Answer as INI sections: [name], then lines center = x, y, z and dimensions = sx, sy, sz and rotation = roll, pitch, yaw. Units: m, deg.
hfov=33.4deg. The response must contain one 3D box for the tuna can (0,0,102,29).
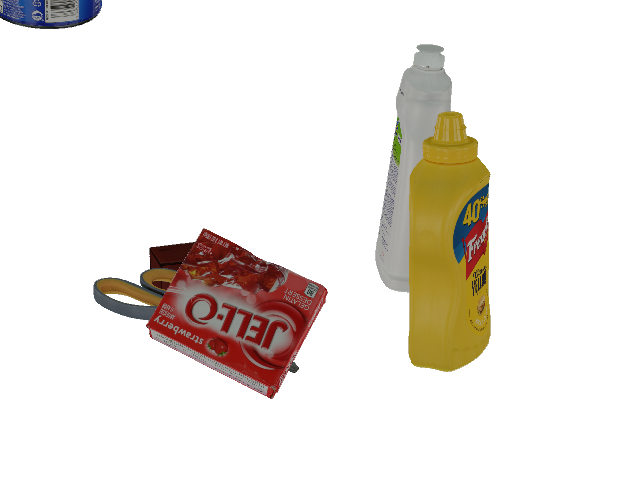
[tuna can]
center = -0.208, -0.193, 0.807
dimensions = 0.086, 0.034, 0.086
rotation = 6, 36, -4

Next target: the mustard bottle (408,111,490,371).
[mustard bottle]
center = 0.099, -0.004, 0.819
dimensions = 0.058, 0.192, 0.096
rotation = 8, 22, 28

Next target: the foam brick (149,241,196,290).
[foam brick]
center = -0.132, 0.034, 1.093
dimensions = 0.078, 0.051, 0.053
rotation = -7, 20, -20

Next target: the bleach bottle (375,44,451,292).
[bleach bottle]
center = 0.103, -0.078, 1.122
dimensions = 0.068, 0.251, 0.102
rotation = 0, 26, -8

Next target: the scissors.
[scissors]
center = -0.093, 0.061, 0.889
dimensions = 0.202, 0.016, 0.096
rotation = 16, 23, 18

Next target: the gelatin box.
[gelatin box]
center = -0.051, 0.045, 0.660
dimensions = 0.089, 0.073, 0.030
rotation = 26, -21, 6
